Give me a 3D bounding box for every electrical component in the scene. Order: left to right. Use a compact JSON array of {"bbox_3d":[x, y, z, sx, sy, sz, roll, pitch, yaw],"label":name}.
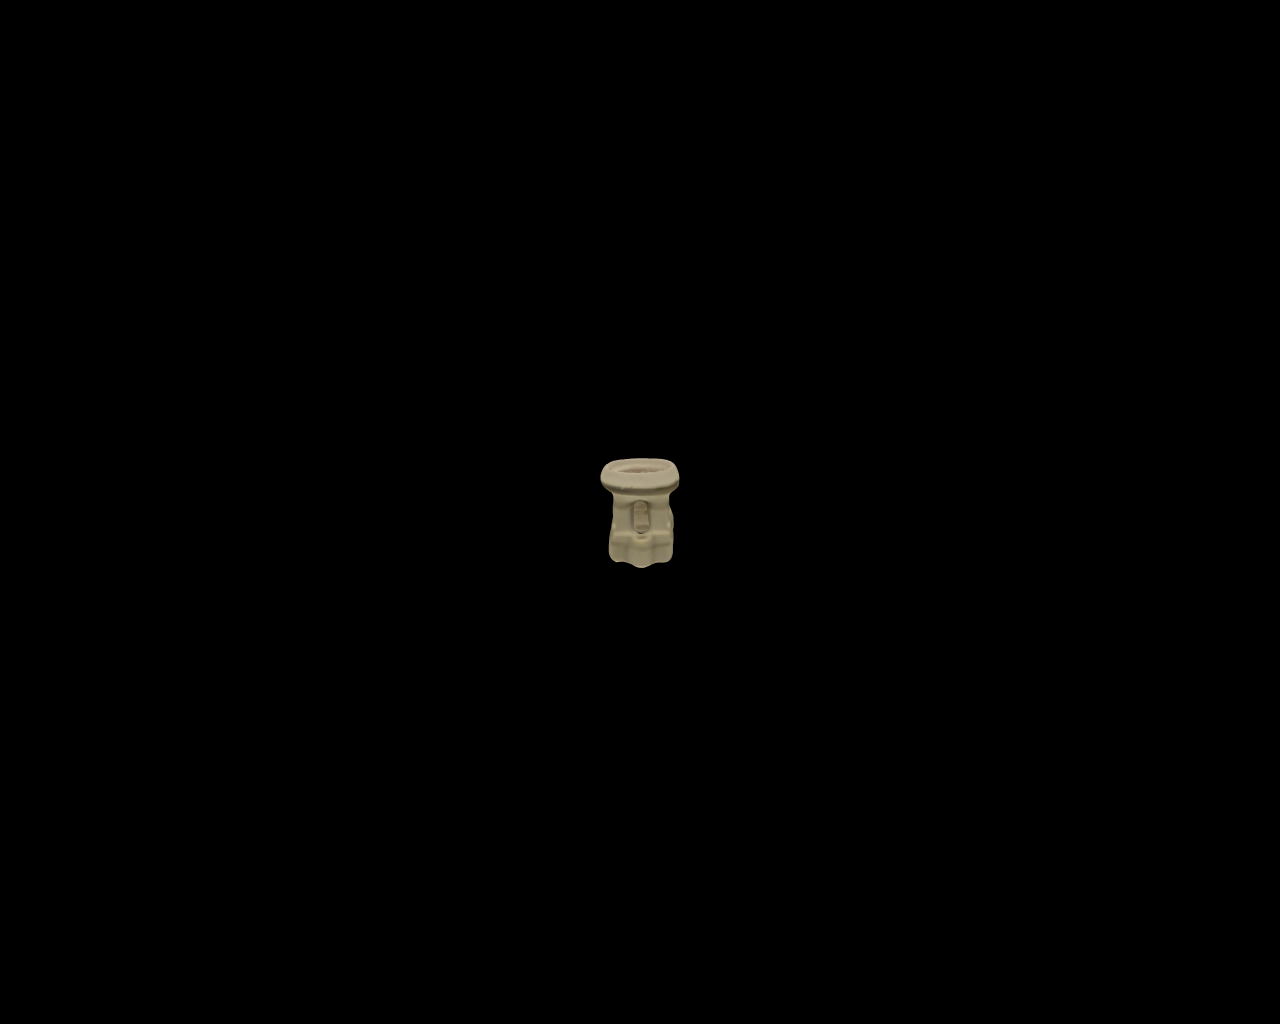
[{"bbox_3d":[0.001,-0.003,0.650,0.048,0.055,0.066,0,17,0],"label":"electrical component"}]
